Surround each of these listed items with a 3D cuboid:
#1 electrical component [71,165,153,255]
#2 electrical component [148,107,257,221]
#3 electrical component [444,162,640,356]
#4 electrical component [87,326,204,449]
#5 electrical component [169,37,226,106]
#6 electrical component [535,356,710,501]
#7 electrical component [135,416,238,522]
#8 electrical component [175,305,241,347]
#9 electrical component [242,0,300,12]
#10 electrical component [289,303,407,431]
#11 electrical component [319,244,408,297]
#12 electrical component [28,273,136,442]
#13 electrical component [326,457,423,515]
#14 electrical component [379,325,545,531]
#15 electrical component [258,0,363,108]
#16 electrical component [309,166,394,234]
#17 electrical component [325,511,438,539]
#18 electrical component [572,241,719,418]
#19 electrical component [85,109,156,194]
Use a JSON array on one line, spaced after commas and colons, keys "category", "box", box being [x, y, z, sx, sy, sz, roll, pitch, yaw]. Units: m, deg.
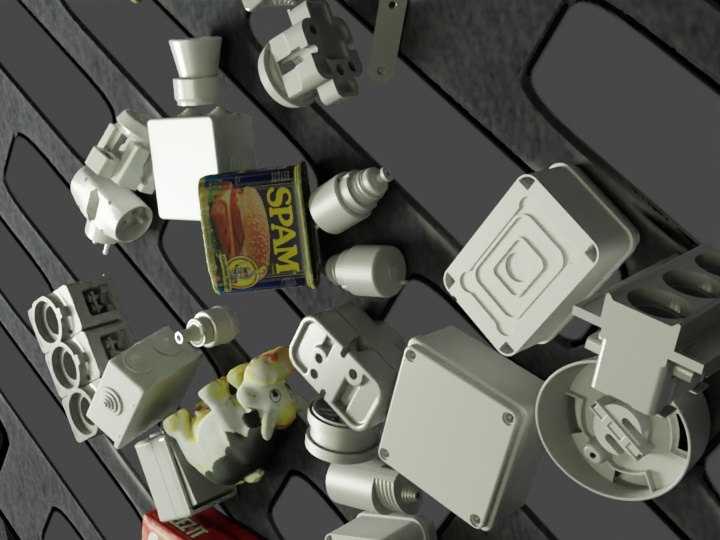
[{"category": "electrical component", "box": [-0.247, -0.052, 1.052, 0.077, 0.043, 0.079, 41, 127, 27]}, {"category": "electrical component", "box": [-0.134, -0.090, 0.933, 0.100, 0.048, 0.099, 5, 105, 42]}, {"category": "electrical component", "box": [0.120, -0.007, 0.715, 0.078, 0.057, 0.113, 51, 130, 20]}, {"category": "electrical component", "box": [-0.206, 0.109, 1.024, 0.048, 0.100, 0.099, 39, 127, 13]}, {"category": "electrical component", "box": [-0.138, -0.170, 0.917, 0.045, 0.045, 0.055, 9, 108, 41]}, {"category": "electrical component", "box": [0.171, 0.098, 0.692, 0.099, 0.064, 0.099, 14, 111, 40]}, {"category": "electrical component", "box": [-0.167, 0.184, 1.032, 0.061, 0.062, 0.096, -22, 86, 44]}, {"category": "electrical component", "box": [-0.139, 0.054, 0.970, 0.035, 0.061, 0.035, 14, 111, 40]}, {"category": "electrical component", "box": [-0.060, -0.257, 0.817, 0.100, 0.048, 0.099, -28, 82, 44]}, {"category": "electrical component", "box": [-0.001, 0.074, 0.849, 0.095, 0.059, 0.053, 45, 128, 25]}, {"category": "electrical component", "box": [0.000, 0.000, 0.840, 0.078, 0.040, 0.040, 3, 104, 43]}, {"category": "electrical component", "box": [-0.279, 0.093, 1.111, 0.089, 0.062, 0.150, -28, 82, 44]}, {"category": "electrical component", "box": [0.016, 0.175, 0.873, 0.081, 0.043, 0.043, 3, 104, 42]}, {"category": "electrical component", "box": [0.078, 0.114, 0.789, 0.109, 0.056, 0.108, 31, 121, 33]}, {"category": "electrical component", "box": [-0.040, -0.158, 0.821, 0.057, 0.058, 0.078, -21, 88, 41]}, {"category": "electrical component", "box": [-0.005, -0.058, 0.828, 0.078, 0.040, 0.040, -29, 82, 41]}, {"category": "electrical component", "box": [0.026, 0.258, 0.877, 0.078, 0.057, 0.113, -7, 98, 45]}, {"category": "electrical component", "box": [0.186, 0.033, 0.620, 0.079, 0.121, 0.063, 27, 122, 35]}, {"category": "electrical component", "box": [-0.203, -0.109, 0.979, 0.058, 0.078, 0.057, 40, 105, 29]}]
